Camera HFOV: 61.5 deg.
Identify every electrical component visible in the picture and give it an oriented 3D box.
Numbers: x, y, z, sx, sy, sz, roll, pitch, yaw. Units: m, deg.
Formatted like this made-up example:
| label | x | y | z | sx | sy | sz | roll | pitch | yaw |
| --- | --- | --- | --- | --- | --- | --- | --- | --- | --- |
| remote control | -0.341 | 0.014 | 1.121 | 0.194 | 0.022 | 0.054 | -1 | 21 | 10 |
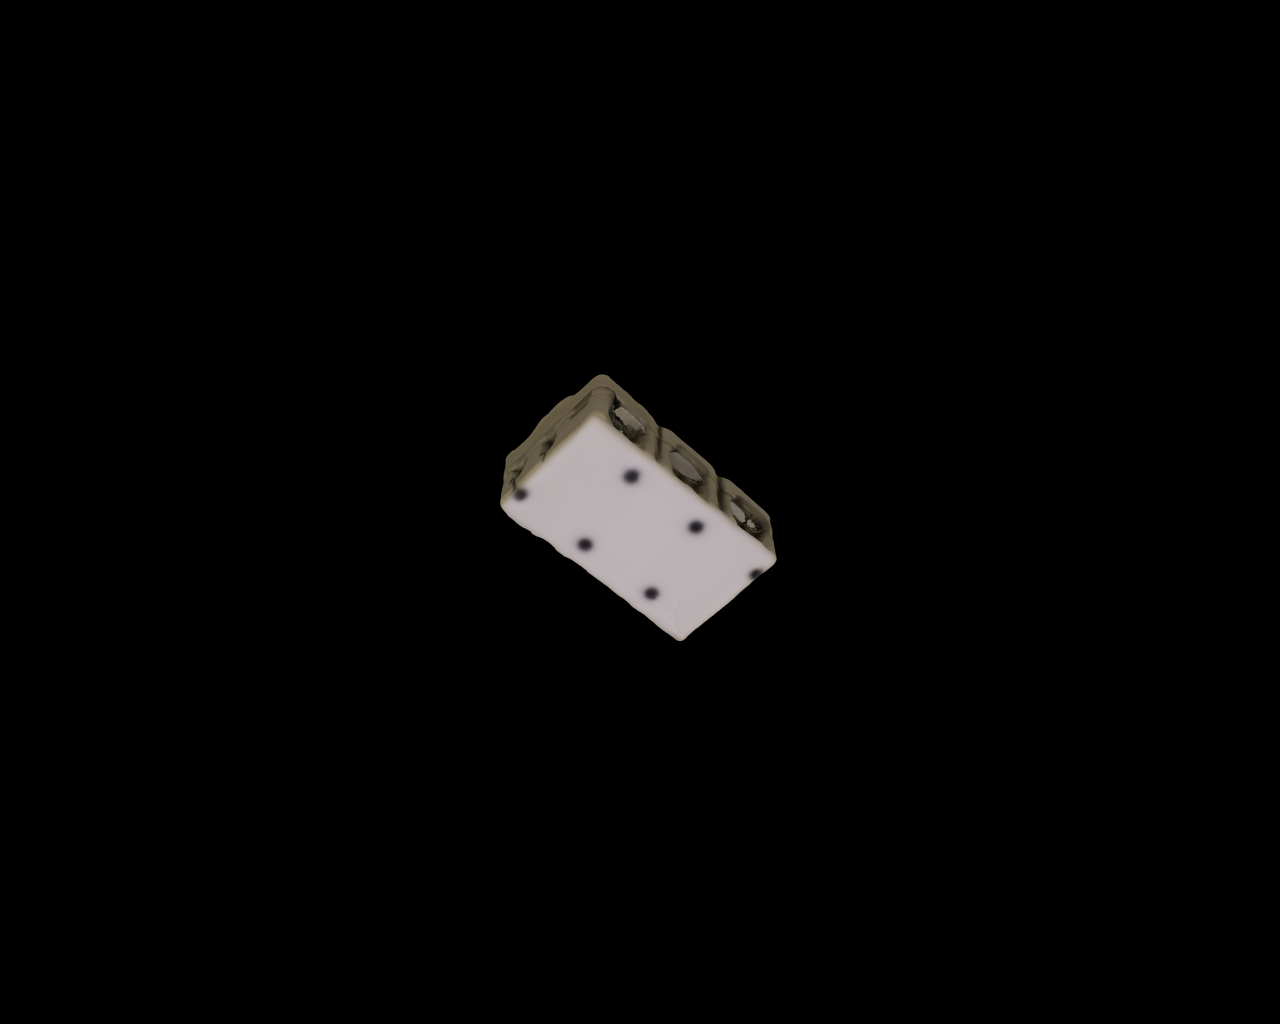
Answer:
| label | x | y | z | sx | sy | sz | roll | pitch | yaw |
| --- | --- | --- | --- | --- | --- | --- | --- | --- | --- |
| electrical component | 0.001 | -0.003 | 0.650 | 0.150 | 0.089 | 0.062 | 39 | 24 | -22 |
